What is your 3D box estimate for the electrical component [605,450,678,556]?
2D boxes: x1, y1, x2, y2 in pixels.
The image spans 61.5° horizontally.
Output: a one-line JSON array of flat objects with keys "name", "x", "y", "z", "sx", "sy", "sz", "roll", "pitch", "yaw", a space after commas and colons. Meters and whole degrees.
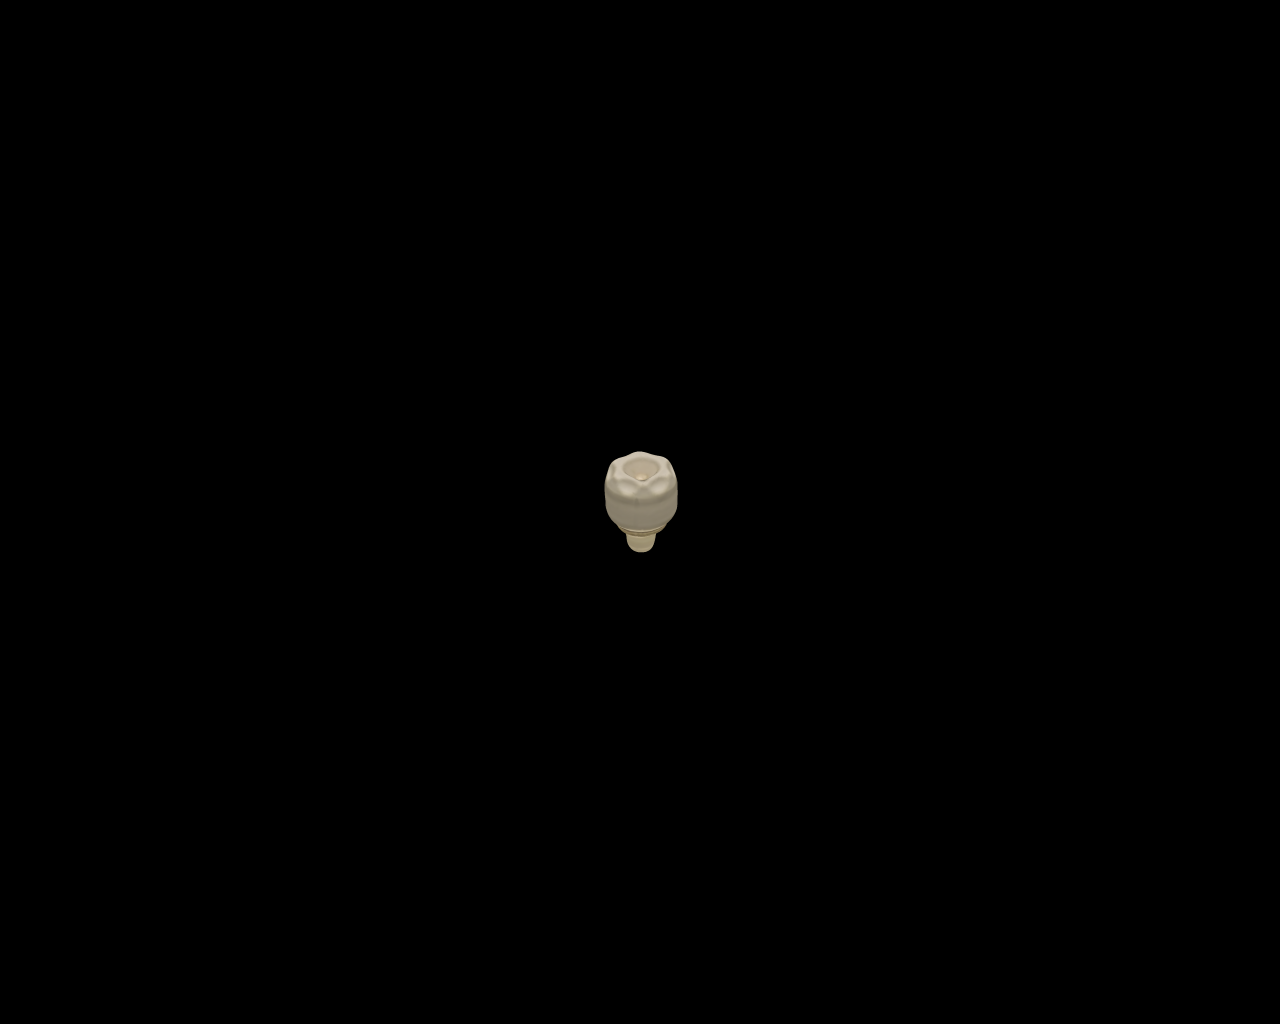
[{"name": "electrical component", "x": 0.001, "y": -0.003, "z": 0.650, "sx": 0.043, "sy": 0.062, "sz": 0.043, "roll": 0, "pitch": 36, "yaw": 0}]
